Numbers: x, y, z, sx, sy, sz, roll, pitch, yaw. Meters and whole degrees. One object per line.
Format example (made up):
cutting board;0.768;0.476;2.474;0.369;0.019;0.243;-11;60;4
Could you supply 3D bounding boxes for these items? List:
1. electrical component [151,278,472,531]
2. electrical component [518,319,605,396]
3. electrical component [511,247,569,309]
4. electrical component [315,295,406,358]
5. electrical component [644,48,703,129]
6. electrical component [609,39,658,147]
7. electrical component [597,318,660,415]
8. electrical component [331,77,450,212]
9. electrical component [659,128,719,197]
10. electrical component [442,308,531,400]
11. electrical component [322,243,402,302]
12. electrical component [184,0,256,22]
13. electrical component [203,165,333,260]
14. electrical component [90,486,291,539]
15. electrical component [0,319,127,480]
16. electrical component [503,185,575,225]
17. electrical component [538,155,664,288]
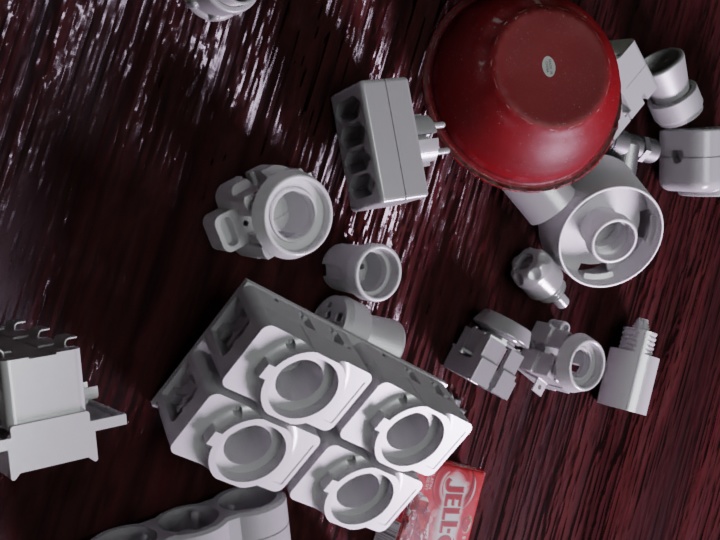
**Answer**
electrical component;-0.026;0.098;0.711;0.186;0.060;0.105;30;106;-34
electrical component;0.164;0.073;0.873;0.048;0.055;0.066;39;74;-33
electrical component;0.149;0.010;0.868;0.061;0.035;0.035;43;71;-35
electrical component;-0.002;0.046;0.757;0.055;0.045;0.045;27;80;-34
electrical component;0.266;-0.156;0.925;0.045;0.045;0.055;-45;119;-23
electrical component;0.188;-0.142;0.867;0.089;0.050;0.055;-49;120;-21
electrical component;0.236;0.081;0.934;0.043;0.043;0.081;17;86;-36
electrical component;0.029;-0.089;0.749;0.076;0.047;0.083;-10;90;-28
electrical component;0.314;-0.097;0.960;0.095;0.054;0.059;-8;100;-35
electrical component;0.102;0.063;0.834;0.066;0.048;0.055;31;85;-34
electrical component;0.000;0.000;0.752;0.040;0.046;0.040;-5;98;-35
electrical component;-0.079;-0.180;0.663;0.048;0.062;0.048;-5;98;-35
electrical component;-0.054;-0.037;0.702;0.078;0.057;0.058;-31;112;-29
electrical component;-0.107;0.195;0.696;0.138;0.052;0.073;-13;103;-34
electrical component;-0.188;0.065;0.579;0.079;0.121;0.063;-9;98;-35
electrical component;0.124;-0.079;0.831;0.081;0.043;0.043;48;68;-14
electrical component;0.196;-0.038;0.878;0.099;0.064;0.099;-6;118;-11
